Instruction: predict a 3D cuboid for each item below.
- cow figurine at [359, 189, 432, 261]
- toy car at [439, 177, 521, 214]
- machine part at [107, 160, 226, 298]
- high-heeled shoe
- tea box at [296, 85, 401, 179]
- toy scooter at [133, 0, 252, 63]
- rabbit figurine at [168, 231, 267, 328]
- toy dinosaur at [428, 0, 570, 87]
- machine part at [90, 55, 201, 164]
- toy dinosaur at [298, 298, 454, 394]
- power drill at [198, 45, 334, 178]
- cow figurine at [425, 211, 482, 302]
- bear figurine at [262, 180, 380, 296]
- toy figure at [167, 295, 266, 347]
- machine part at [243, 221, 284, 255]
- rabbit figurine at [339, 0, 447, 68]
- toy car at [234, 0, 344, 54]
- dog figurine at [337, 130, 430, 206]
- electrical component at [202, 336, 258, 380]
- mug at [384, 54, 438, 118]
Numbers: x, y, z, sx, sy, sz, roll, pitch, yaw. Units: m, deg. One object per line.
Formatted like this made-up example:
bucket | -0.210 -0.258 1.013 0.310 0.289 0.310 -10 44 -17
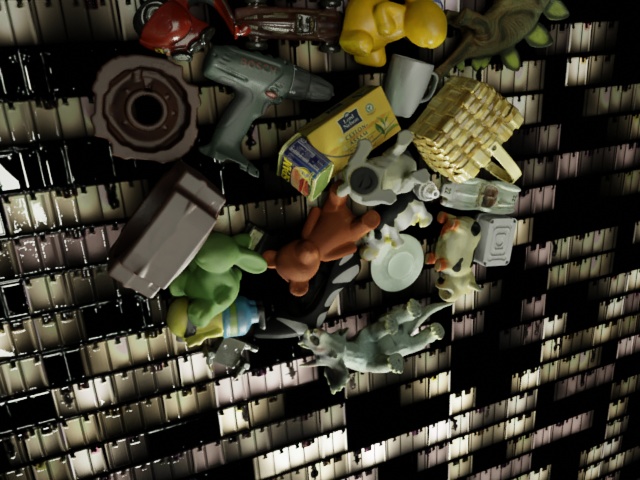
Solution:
cow figurine | 0.138 -0.034 1.092 0.167 0.068 0.098 -37 112 -12
toy car | 0.347 -0.099 1.166 0.202 0.056 0.073 5 105 -25
machine part | -0.245 -0.021 0.858 0.087 0.201 0.201 39 89 -25
high-heeled shoe | -0.026 0.097 1.061 0.249 0.086 0.145 -19 110 -21
tea box | 0.053 -0.203 1.002 0.170 0.068 0.098 -37 117 -7
toy scooter | -0.188 -0.342 0.836 0.135 0.075 0.184 44 82 -5
rabbit figurine | -0.171 0.050 0.917 0.159 0.121 0.170 -20 152 -28
toy dinosaur | 0.386 -0.461 1.044 0.471 0.105 0.198 -45 126 6
machine part | -0.280 -0.210 0.866 0.179 0.056 0.179 -6 108 -20
toy dinosaur | 0.127 0.212 1.128 0.404 0.192 0.131 -6 75 -50
power drill | -0.104 -0.215 0.925 0.232 0.086 0.207 19 102 -25
cow figurine | 0.303 0.043 1.182 0.127 0.086 0.194 8 103 -19
bear figurine | -0.003 -0.001 0.992 0.120 0.132 0.196 47 57 7
toy figure | -0.193 0.140 1.003 0.180 0.082 0.089 -8 91 -13
machine part | -0.097 0.024 1.030 0.139 0.039 0.084 28 86 -26
rabbit figurine | 0.139 -0.376 0.923 0.121 0.173 0.162 24 82 -61
toy car | -0.045 -0.368 0.917 0.202 0.053 0.089 -5 112 -23
dog figurine | 0.110 -0.114 1.003 0.172 0.190 0.121 -12 86 0
electrical component | -0.178 0.226 1.055 0.102 0.045 0.078 34 93 -28
mug | 0.169 -0.288 1.023 0.109 0.081 0.107 2 117 -34
